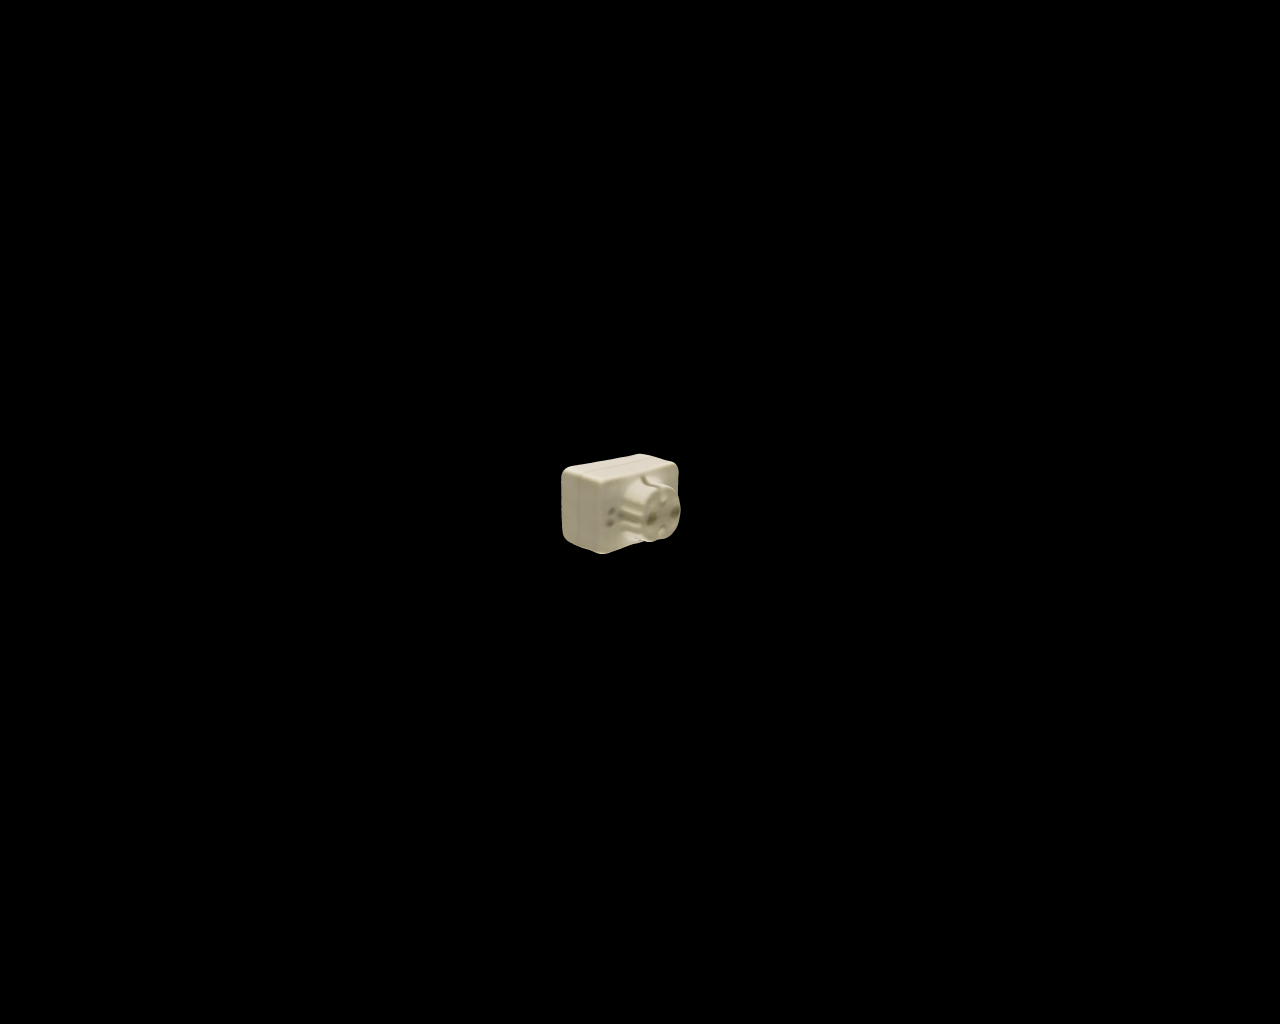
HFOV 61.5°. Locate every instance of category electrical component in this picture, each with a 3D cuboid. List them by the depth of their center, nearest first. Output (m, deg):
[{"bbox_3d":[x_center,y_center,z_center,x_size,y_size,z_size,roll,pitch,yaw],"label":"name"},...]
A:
[{"bbox_3d":[0.001,-0.003,0.650,0.066,0.047,0.077,-14,22,-40],"label":"electrical component"}]
